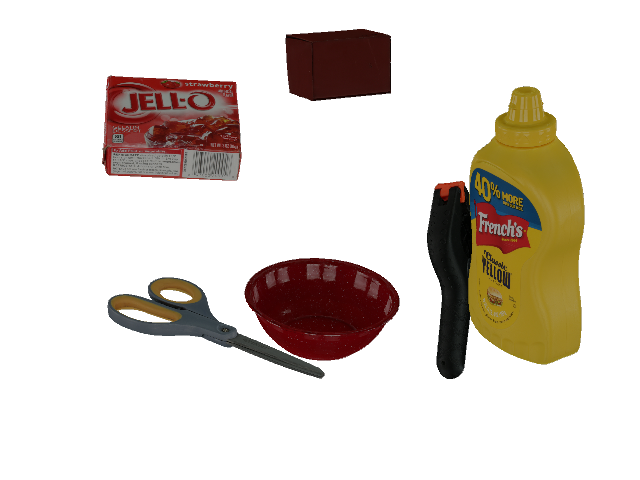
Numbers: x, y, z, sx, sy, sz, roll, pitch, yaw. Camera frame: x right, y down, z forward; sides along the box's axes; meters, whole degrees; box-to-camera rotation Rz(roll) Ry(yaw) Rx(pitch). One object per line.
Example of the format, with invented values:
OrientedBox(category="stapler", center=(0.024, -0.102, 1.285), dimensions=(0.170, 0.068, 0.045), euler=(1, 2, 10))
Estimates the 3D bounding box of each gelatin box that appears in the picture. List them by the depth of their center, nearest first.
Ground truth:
OrientedBox(category="gelatin box", center=(-0.099, -0.076, 0.711), dimensions=(0.089, 0.073, 0.030), euler=(2, -44, -10))

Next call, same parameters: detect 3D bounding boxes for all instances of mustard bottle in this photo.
OrientedBox(category="mustard bottle", center=(0.143, -0.014, 0.750), dimensions=(0.058, 0.192, 0.096), euler=(-16, 29, -23))

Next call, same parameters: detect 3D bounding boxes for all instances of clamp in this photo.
OrientedBox(category="clamp", center=(0.124, 0.037, 0.950), dimensions=(0.039, 0.171, 0.120), euler=(-11, 13, 32))

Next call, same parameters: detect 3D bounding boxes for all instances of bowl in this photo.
OrientedBox(category="bowl", center=(0.001, 0.079, 1.120), dimensions=(0.162, 0.055, 0.162), euler=(3, 27, -2))

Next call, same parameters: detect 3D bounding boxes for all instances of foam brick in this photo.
OrientedBox(category="foam brick", center=(0.016, -0.152, 0.918), dimensions=(0.078, 0.051, 0.053), euler=(-9, 20, -24))

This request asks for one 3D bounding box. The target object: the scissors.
OrientedBox(category="scissors", center=(-0.083, 0.071, 0.923), dimensions=(0.202, 0.016, 0.096), euler=(12, 27, 10))
